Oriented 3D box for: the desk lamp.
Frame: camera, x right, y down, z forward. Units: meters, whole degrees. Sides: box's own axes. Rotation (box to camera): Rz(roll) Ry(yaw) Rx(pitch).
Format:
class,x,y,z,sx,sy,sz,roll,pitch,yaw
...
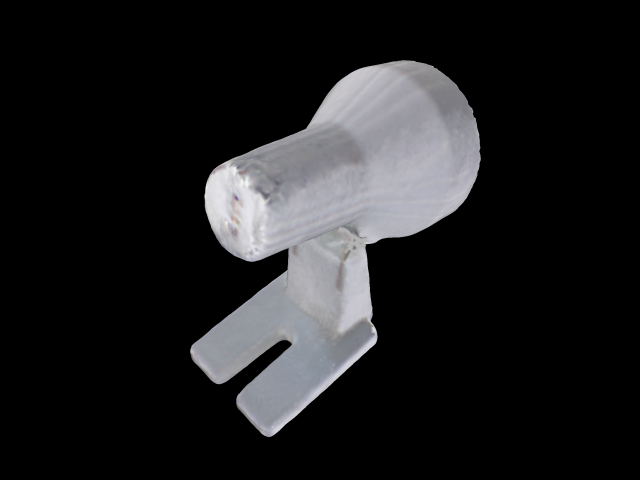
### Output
class,x,y,z,sx,sy,sz,roll,pitch,yaw
desk lamp,0.004,0.001,0.400,0.117,0.214,0.204,36,58,27
